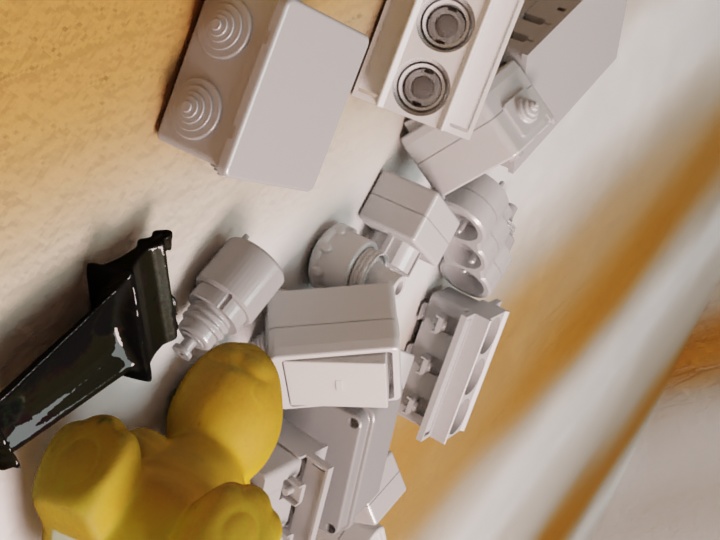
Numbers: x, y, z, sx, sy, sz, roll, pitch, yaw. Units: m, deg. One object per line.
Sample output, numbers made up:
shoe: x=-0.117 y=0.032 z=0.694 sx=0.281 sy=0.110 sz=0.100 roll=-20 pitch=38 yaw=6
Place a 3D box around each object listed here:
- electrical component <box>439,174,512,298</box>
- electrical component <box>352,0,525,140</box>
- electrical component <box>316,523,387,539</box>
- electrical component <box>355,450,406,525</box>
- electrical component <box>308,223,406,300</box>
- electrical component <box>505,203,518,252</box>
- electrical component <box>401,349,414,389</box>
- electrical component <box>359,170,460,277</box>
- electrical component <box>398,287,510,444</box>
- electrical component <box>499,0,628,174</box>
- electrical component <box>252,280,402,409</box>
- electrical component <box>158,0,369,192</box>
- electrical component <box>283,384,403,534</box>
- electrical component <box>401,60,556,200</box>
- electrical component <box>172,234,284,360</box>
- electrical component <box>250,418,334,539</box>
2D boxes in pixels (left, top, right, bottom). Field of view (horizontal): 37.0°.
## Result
electrical component: x=0.102 y=-0.042 z=0.897 sx=0.073 sy=0.052 sz=0.138 roll=-55 pitch=155 yaw=-22
electrical component: x=0.054 y=-0.152 z=0.674 sx=0.063 sy=0.079 sz=0.121 roll=-55 pitch=167 yaw=-80
electrical component: x=-0.028 y=0.245 z=0.899 sx=0.095 sy=0.059 sz=0.053 roll=-52 pitch=153 yaw=-28
electrical component: x=-0.012 y=0.153 z=0.847 sx=0.047 sy=0.066 sz=0.076 roll=-41 pitch=118 yaw=-43
electrical component: x=0.000 y=0.000 z=0.715 sx=0.048 sy=0.062 sz=0.048 roll=-46 pitch=150 yaw=-36
electrical component: x=0.125 y=-0.033 z=0.977 sx=0.061 sy=0.035 sz=0.035 roll=-61 pitch=156 yaw=-14
electrical component: x=0.010 y=0.078 z=0.824 sx=0.047 sy=0.055 sz=0.055 roll=-68 pitch=157 yaw=-3
electrical component: x=0.028 y=-0.020 z=0.771 sx=0.076 sy=0.047 sz=0.066 roll=-62 pitch=156 yaw=-6
electrical component: x=0.076 y=0.081 z=0.949 sx=0.079 sy=0.063 sz=0.121 roll=-17 pitch=129 yaw=-60
electrical component: x=0.142 y=-0.176 z=0.840 sx=0.186 sy=0.060 sz=0.105 roll=-46 pitch=150 yaw=-36
electrical component: x=-0.022 y=0.052 z=0.685 sx=0.061 sy=0.096 sz=0.061 roll=86 pitch=0 yaw=-51
electrical component: x=-0.048 y=-0.092 z=0.542 sx=0.100 sy=0.048 sz=0.099 roll=2 pitch=111 yaw=-65
electrical component: x=-0.024 y=0.120 z=0.765 sx=0.057 sy=0.078 sz=0.113 roll=-35 pitch=143 yaw=-53
electrical component: x=0.084 y=-0.103 z=0.748 sx=0.096 sy=0.061 sz=0.062 roll=-28 pitch=-169 yaw=47
electrical component: x=-0.076 y=0.017 z=0.601 sx=0.078 sy=0.040 sz=0.040 roll=-53 pitch=154 yaw=-24
electrical component: x=-0.069 y=0.165 z=0.716 sx=0.063 sy=0.079 sz=0.121 roll=-19 pitch=130 yaw=-50
